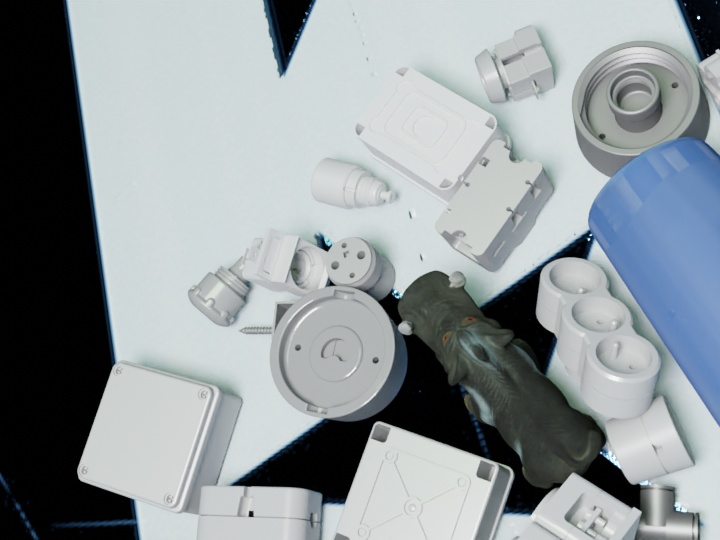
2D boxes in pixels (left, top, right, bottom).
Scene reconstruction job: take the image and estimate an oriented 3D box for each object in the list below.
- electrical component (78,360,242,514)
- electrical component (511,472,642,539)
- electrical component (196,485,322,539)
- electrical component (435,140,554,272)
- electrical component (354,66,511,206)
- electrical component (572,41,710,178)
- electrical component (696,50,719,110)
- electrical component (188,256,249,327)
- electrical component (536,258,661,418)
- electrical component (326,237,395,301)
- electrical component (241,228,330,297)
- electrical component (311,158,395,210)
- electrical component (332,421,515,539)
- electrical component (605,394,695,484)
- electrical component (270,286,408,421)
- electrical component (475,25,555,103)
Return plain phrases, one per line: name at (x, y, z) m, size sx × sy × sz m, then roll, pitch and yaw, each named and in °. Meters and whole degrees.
electrical component at (-0.172, 0.144, 0.927) m, size 0.109 × 0.056 × 0.108 m, roll 12°, pitch 78°, yaw 24°
electrical component at (0.120, 0.221, 0.733) m, size 0.062 × 0.089 × 0.150 m, roll 30°, pitch 55°, yaw 28°
electrical component at (-0.082, 0.208, 0.872) m, size 0.095 × 0.054 × 0.059 m, roll -3°, pitch 72°, yaw 21°
electrical component at (0.111, -0.050, 0.877) m, size 0.050 × 0.056 × 0.089 m, roll 34°, pitch 88°, yaw 27°
electrical component at (0.063, -0.111, 0.915) m, size 0.113 × 0.057 × 0.078 m, roll 36°, pitch 88°, yaw 27°
electrical component at (0.221, -0.130, 0.857) m, size 0.108 × 0.060 × 0.108 m, roll -6°, pitch 71°, yaw 19°
electrical component at (0.306, -0.145, 0.829) m, size 0.057 × 0.058 × 0.078 m, roll -32°, pitch 50°, yaw 8°
electrical component at (-0.118, 0.016, 0.955) m, size 0.048 × 0.048 × 0.062 m, roll 37°, pitch 82°, yaw 27°
electrical component at (0.174, 0.061, 0.810) m, size 0.052 × 0.073 × 0.138 m, roll -10°, pitch 41°, yaw -11°
electrical component at (0.000, 0.000, 0.906) m, size 0.045 × 0.055 × 0.045 m, roll -7°, pitch 71°, yaw 20°
electrical component at (-0.064, -0.003, 0.925) m, size 0.064 × 0.081 × 0.042 m, roll 5°, pitch 74°, yaw 46°
electrical component at (-0.006, -0.072, 0.940) m, size 0.078 × 0.040 × 0.040 m, roll 16°, pitch 80°, yaw 25°
electrical component at (0.048, 0.185, 0.826) m, size 0.109 × 0.056 × 0.108 m, roll 16°, pitch 80°, yaw 25°
electrical component at (0.210, 0.125, 0.783) m, size 0.047 × 0.055 × 0.055 m, roll -26°, pitch 66°, yaw 16°
electrical component at (-0.013, 0.073, 0.884) m, size 0.108 × 0.060 × 0.108 m, roll -7°, pitch 71°, yaw 20°
electrical component at (0.131, -0.171, 0.916) m, size 0.055 × 0.048 × 0.066 m, roll -21°, pitch 67°, yaw 6°
